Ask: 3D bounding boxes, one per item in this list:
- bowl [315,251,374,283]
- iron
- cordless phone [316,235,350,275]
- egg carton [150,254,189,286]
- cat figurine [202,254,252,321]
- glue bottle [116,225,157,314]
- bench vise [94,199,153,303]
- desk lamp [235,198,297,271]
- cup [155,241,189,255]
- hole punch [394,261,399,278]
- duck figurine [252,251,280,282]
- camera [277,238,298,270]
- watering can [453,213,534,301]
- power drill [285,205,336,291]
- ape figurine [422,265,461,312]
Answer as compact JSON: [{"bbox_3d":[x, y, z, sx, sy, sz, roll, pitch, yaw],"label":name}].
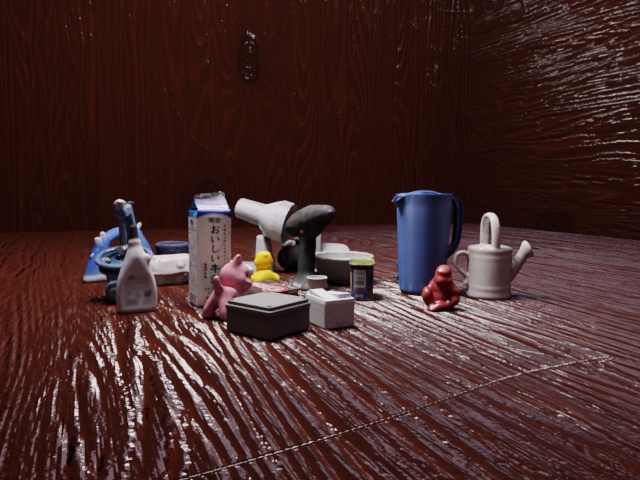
[{"bbox_3d":[0.058,0.073,1.504,0.167,0.075,0.167,0,6,0],"label":"bowl"},{"bbox_3d":[-0.556,0.029,1.564,0.118,0.141,0.259,2,6,16],"label":"iron"},{"bbox_3d":[0.015,0.006,1.626,0.148,0.185,0.094,-1,6,-13],"label":"cordless phone"},{"bbox_3d":[-0.377,0.075,1.475,0.151,0.069,0.107,-3,7,-35],"label":"egg carton"},{"bbox_3d":[-0.175,0.087,1.117,0.067,0.118,0.128,3,6,20],"label":"cat figurine"},{"bbox_3d":[-0.364,0.056,1.132,0.078,0.173,0.037,-2,6,-27],"label":"glue bottle"},{"bbox_3d":[-0.441,0.017,1.287,0.122,0.220,0.207,-2,6,-20],"label":"bench vise"},{"bbox_3d":[-0.168,-0.012,1.646,0.203,0.213,0.118,2,6,14],"label":"desk lamp"},{"bbox_3d":[-0.409,0.052,1.585,0.092,0.095,0.117,-1,6,-17],"label":"cup"},{"bbox_3d":[0.258,0.065,1.520,0.109,0.091,0.101,-1,6,-11],"label":"hole punch"},{"bbox_3d":[-0.141,0.072,1.447,0.078,0.086,0.104,-2,6,-19],"label":"duck figurine"},{"bbox_3d":[-0.073,0.038,1.721,0.142,0.101,0.137,5,7,40],"label":"camera"},{"bbox_3d":[0.397,0.034,1.317,0.173,0.194,0.100,-2,6,-22],"label":"watering can"},{"bbox_3d":[-0.022,0.015,1.402,0.076,0.208,0.229,-2,6,-26],"label":"power drill"},{"bbox_3d":[0.251,0.097,1.179,0.077,0.092,0.076,3,6,22],"label":"ape figurine"}]
